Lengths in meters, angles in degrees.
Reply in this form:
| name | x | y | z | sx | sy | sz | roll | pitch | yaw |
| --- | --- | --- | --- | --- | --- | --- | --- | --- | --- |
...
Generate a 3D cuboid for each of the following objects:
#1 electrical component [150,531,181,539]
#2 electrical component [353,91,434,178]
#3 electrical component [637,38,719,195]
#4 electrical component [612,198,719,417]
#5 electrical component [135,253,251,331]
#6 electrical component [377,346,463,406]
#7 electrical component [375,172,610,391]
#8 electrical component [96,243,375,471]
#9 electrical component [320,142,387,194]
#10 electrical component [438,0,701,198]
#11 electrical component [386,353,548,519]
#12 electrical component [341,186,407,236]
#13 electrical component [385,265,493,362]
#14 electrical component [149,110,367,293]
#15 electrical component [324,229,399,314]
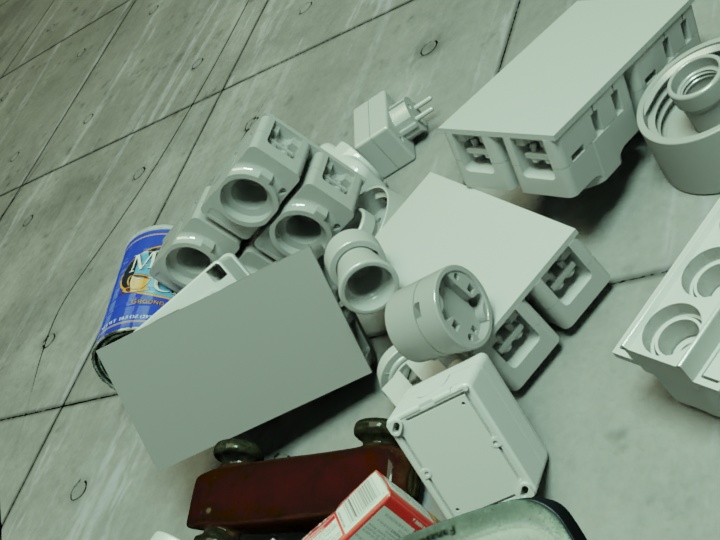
| name | x | y | z | sx | sy | sz | roll | pitch | yaw |
| --- | --- | --- | --- | --- | --- | --- | --- | --- | --- |
| electrical component | -0.145 | 0.229 | 0.807 | 0.055 | 0.055 | 0.047 | -2 | 48 | 48 |
| electrical component | 0.038 | -0.138 | 1.019 | 0.077 | 0.047 | 0.065 | -31 | 35 | 23 |
| electrical component | 0.242 | -0.112 | 0.734 | 0.108 | 0.060 | 0.108 | -30 | 35 | 24 |
| electrical component | 0.214 | 0.018 | 0.616 | 0.121 | 0.063 | 0.079 | -52 | 32 | -11 |
| electrical component | -0.119 | 0.061 | 0.907 | 0.109 | 0.108 | 0.056 | -40 | 1 | 9 |
| electrical component | 0.043 | 0.081 | 0.763 | 0.066 | 0.048 | 0.055 | -46 | 39 | 1 |
| electrical component | 0.082 | 0.005 | 0.788 | 0.105 | 0.060 | 0.186 | -49 | 32 | -6 |
| electrical component | -0.094 | 0.066 | 0.845 | 0.186 | 0.105 | 0.060 | -26 | 4 | 9 |
| electrical component | -0.017 | -0.080 | 1.009 | 0.059 | 0.054 | 0.095 | -47 | 31 | -2 |
| electrical component | 0.163 | -0.129 | 0.802 | 0.105 | 0.060 | 0.186 | 12 | 47 | 47 |
| electrical component | 0.072 | 0.108 | 0.665 | 0.062 | 0.096 | 0.061 | -30 | 7 | 25 |
| electrical component | 0.017 | -0.021 | 0.916 | 0.099 | 0.064 | 0.099 | -43 | 29 | 31 |
| electrical component | 0.049 | 0.030 | 0.687 | 0.047 | 0.055 | 0.055 | -23 | 38 | 41 |
| electrical component | -0.094 | -0.035 | 0.944 | 0.186 | 0.105 | 0.060 | -45 | 20 | 37 |
| electrical component | 0.000 | 0.000 | 0.787 | 0.045 | 0.045 | 0.055 | -41 | 32 | 8 |
